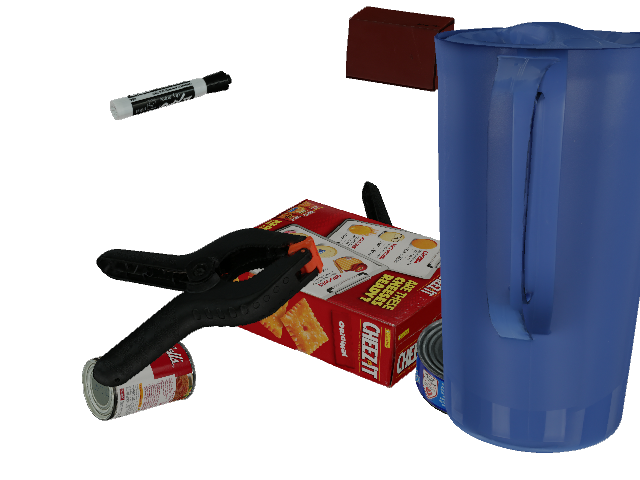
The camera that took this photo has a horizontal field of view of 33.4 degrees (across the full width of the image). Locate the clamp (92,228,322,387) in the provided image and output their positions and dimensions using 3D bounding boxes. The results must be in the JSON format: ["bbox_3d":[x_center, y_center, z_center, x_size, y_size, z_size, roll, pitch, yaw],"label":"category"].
[{"bbox_3d":[-0.084,0.041,0.738,0.172,0.120,0.039,-12,-39,14],"label":"clamp"}]

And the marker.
[{"bbox_3d":[-0.139,-0.137,1.003,0.120,0.020,0.020,-20,9,-26],"label":"marker"}]

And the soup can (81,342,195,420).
[{"bbox_3d":[-0.194,0.148,1.139,0.102,0.068,0.069,-10,7,-41],"label":"soup can"}]

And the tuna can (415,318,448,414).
[{"bbox_3d":[0.112,0.092,0.775,0.086,0.034,0.086,0,31,0],"label":"tuna can"}]

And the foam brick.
[{"bbox_3d":[0.065,-0.158,0.876,0.078,0.051,0.053,12,26,18],"label":"foam brick"}]

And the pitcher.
[{"bbox_3d":[0.126,-0.002,0.619,0.149,0.243,0.145,-7,17,-23],"label":"pitcher"}]

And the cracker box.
[{"bbox_3d":[0.021,0.042,0.986,0.214,0.072,0.163,19,31,32],"label":"cracker box"}]

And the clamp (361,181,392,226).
[{"bbox_3d":[0.061,0.014,1.223,0.164,0.036,0.210,-18,50,-37],"label":"clamp"}]
